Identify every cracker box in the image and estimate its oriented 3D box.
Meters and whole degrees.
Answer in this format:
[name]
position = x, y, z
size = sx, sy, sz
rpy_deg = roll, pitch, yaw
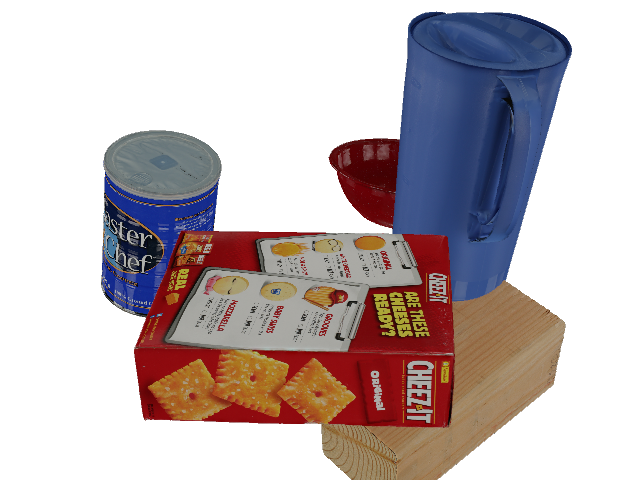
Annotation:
[cracker box]
position = -0.012, 0.061, 0.781
size = 0.214, 0.072, 0.164
rpy_deg = 1, 30, 5

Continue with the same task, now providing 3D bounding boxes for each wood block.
[wood block]
position = 0.107, 0.127, 0.923
size = 0.205, 0.090, 0.091
rpy_deg = -31, 50, -28

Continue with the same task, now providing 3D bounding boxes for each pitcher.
[pitcher]
position = 0.129, -0.063, 0.914
size = 0.145, 0.243, 0.149
rpy_deg = 22, 36, 24

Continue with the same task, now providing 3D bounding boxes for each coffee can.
[coffee can]
position = -0.147, -0.015, 0.975
size = 0.102, 0.140, 0.103
rpy_deg = 6, 36, -5

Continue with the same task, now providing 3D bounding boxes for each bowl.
[bowl]
position = 0.086, -0.053, 1.097
size = 0.162, 0.055, 0.162
rpy_deg = 5, 24, -3
